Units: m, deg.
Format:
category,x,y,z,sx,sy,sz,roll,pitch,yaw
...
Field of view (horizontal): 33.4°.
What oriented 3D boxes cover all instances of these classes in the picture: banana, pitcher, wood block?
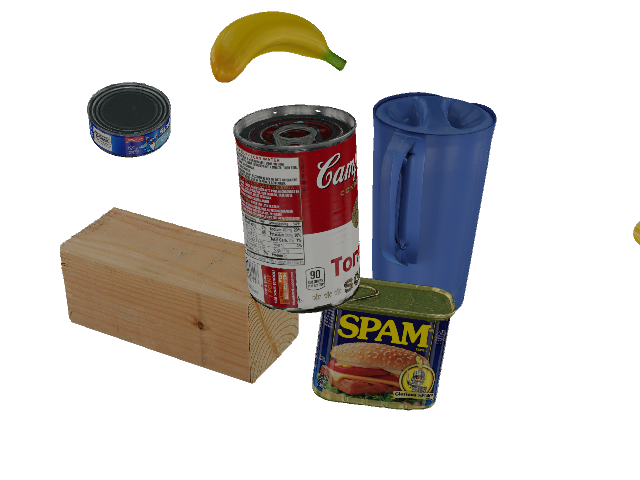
category,x,y,z,sx,sy,sz,roll,pitch,yaw
banana,-0.047,-0.181,0.980,0.070,0.037,0.197,42,32,20
pitcher,0.113,-0.033,1.193,0.149,0.243,0.145,-6,28,-16
wood block,-0.132,0.048,1.003,0.206,0.091,0.090,16,34,24

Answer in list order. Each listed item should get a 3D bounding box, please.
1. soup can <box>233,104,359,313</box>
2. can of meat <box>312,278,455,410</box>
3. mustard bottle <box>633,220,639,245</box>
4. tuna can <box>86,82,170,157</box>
category,x,y,z,sx,sy,sz,roll,pitch,yaw
soup can,-0.012,-0.018,0.606,0.068,0.102,0.068,-2,25,1
can of meat,0.046,0.079,0.818,0.102,0.084,0.057,7,19,0
mustard bottle,0.264,0.031,0.647,0.096,0.058,0.192,-21,33,-22
tuna can,-0.199,-0.126,1.114,0.086,0.086,0.034,0,-44,-6
